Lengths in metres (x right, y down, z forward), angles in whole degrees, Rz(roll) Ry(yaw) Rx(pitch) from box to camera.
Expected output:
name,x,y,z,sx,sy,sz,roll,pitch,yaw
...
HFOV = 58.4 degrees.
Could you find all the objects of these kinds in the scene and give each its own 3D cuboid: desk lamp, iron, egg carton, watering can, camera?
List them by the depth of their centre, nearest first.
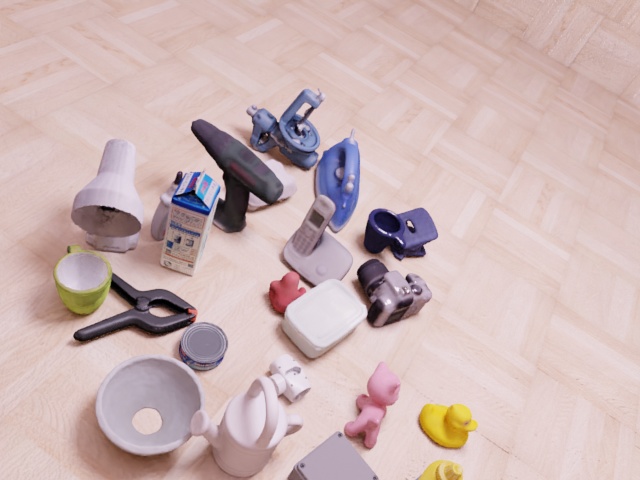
name,x,y,z,sx,sy,sz,roll,pitch,yaw
watering can,-0.109,0.288,0.888,0.173,0.194,0.100,-17,58,-35
desk lamp,-0.390,-0.071,1.079,0.118,0.213,0.203,8,47,-17
camera,0.154,0.099,1.250,0.143,0.100,0.136,-13,56,-33
egg carton,-0.131,-0.130,1.355,0.151,0.069,0.107,-25,63,-39
iron,0.062,-0.154,1.413,0.119,0.141,0.258,13,46,-13

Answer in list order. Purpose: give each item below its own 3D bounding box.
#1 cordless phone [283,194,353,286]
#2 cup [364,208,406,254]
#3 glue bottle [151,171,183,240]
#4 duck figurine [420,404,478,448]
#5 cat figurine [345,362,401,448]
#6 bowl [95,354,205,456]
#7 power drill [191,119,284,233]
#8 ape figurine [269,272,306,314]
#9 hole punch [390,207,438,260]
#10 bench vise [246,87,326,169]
name,x,y,z,sx,sy,sz,roll,pitch,yaw
cordless phone,0.011,0.004,1.212,0.147,0.185,0.094,38,45,12
cup,0.150,-0.004,1.347,0.092,0.095,0.117,-19,59,-36
glue bottle,-0.295,-0.074,1.154,0.037,0.173,0.078,43,47,18
duck figurine,0.247,0.338,1.081,0.104,0.086,0.078,30,44,4
cat figurine,0.106,0.292,1.037,0.067,0.117,0.128,26,44,1
bowl,-0.271,0.272,0.915,0.168,0.074,0.167,13,46,-13
power drill,-0.193,-0.124,1.222,0.229,0.208,0.076,31,44,6
ape figurine,-0.064,0.099,1.157,0.078,0.092,0.076,28,44,3
hole punch,0.221,-0.019,1.396,0.101,0.091,0.108,-2,50,-26
bench vise,-0.080,-0.292,1.421,0.208,0.219,0.121,14,45,-12
